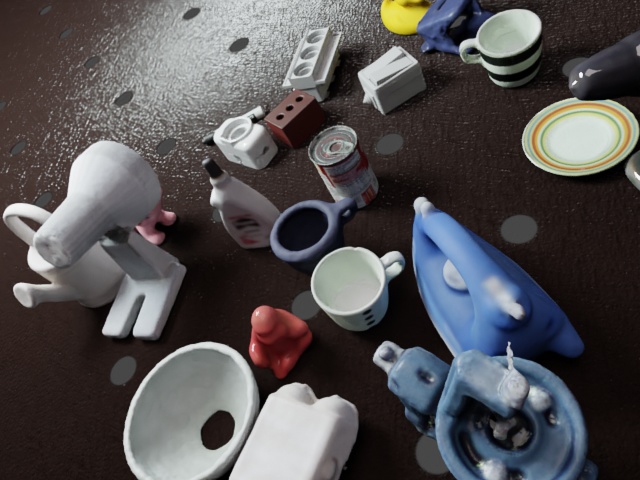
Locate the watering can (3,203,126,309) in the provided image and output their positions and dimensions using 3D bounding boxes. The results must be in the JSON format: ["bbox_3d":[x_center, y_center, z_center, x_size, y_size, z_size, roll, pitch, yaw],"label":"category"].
[{"bbox_3d":[-0.376,0.019,0.838,0.100,0.195,0.172,-18,50,14],"label":"watering can"}]

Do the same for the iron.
[{"bbox_3d":[0.151,0.029,0.604,0.118,0.142,0.257,-33,48,1],"label":"iron"}]

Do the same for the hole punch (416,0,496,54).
[{"bbox_3d":[0.208,-0.356,0.898,0.100,0.091,0.109,25,69,37],"label":"hole punch"}]

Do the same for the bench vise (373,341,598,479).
[{"bbox_3d":[0.119,0.143,0.481,0.206,0.220,0.121,7,59,30],"label":"bench vise"}]

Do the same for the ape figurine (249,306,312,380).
[{"bbox_3d":[-0.054,0.110,0.677,0.077,0.092,0.076,-18,50,13],"label":"ape figurine"}]

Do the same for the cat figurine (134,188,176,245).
[{"bbox_3d":[-0.289,-0.052,0.899,0.127,0.118,0.067,9,61,31],"label":"cat figurine"}]

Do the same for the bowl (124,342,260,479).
[{"bbox_3d":[-0.134,0.207,0.656,0.167,0.075,0.167,-13,51,17],"label":"bowl"}]

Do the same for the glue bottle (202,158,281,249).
[{"bbox_3d":[-0.110,-0.050,0.771,0.078,0.174,0.037,-13,51,18],"label":"glue bottle"}]

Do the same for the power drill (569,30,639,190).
[{"bbox_3d":[0.365,-0.140,0.579,0.229,0.209,0.075,-28,48,6],"label":"power drill"}]

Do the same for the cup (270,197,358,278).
[{"bbox_3d":[0.007,0.003,0.726,0.118,0.095,0.091,-35,48,-1],"label":"cup"}]

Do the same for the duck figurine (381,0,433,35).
[{"bbox_3d":[0.145,-0.404,0.968,0.104,0.086,0.077,18,65,35],"label":"duck figurine"}]

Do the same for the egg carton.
[{"bbox_3d":[-0.025,0.227,0.591,0.107,0.070,0.150,9,61,32],"label":"egg carton"}]

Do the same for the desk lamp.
[{"bbox_3d":[-0.280,0.002,0.789,0.117,0.214,0.203,-4,55,24],"label":"desk lamp"}]
